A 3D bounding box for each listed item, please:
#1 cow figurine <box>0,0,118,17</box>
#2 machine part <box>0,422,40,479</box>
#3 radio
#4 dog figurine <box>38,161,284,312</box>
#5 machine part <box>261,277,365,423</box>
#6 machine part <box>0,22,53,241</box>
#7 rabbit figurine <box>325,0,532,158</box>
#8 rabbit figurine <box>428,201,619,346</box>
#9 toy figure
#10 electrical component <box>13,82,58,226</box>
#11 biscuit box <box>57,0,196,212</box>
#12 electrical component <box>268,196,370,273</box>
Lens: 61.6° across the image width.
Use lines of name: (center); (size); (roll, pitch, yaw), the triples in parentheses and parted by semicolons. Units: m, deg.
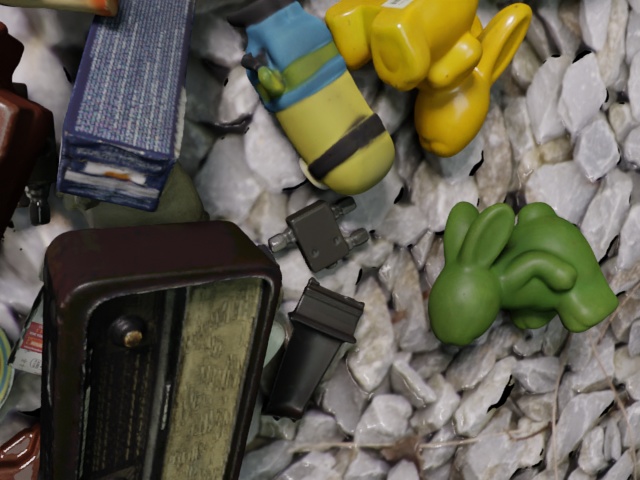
cow figurine: (-0.189, -0.224, 0.334); (0.127, 0.085, 0.195); (-3, 60, -8)
machine part: (-0.194, 0.233, 0.437); (0.179, 0.056, 0.179); (6, 78, -31)
radio: (-0.116, 0.103, 0.367); (0.131, 0.073, 0.229); (-1, 115, -32)
dog figurine: (-0.109, -0.015, 0.438); (0.190, 0.121, 0.172); (10, 105, -34)
machine part: (-0.011, 0.111, 0.522); (0.084, 0.039, 0.139); (28, 88, -28)
machine part: (-0.273, -0.056, 0.289); (0.201, 0.087, 0.201); (25, 95, -17)
rabbit figurine: (0.106, -0.161, 0.488); (0.162, 0.122, 0.173); (-43, 126, -18)
rabbit figurine: (0.183, 0.038, 0.533); (0.170, 0.121, 0.159); (-21, 100, -18)
toy figure: (-0.005, -0.118, 0.452); (0.082, 0.089, 0.180); (-31, 111, -5)
electrical component: (-0.229, -0.065, 0.394); (0.045, 0.078, 0.102); (-10, 110, -43)
biscuit box: (-0.123, -0.118, 0.362); (0.063, 0.059, 0.203); (13, 53, -22)
electrical component: (-0.001, -0.002, 0.511); (0.094, 0.021, 0.063); (-28, 109, -14)
